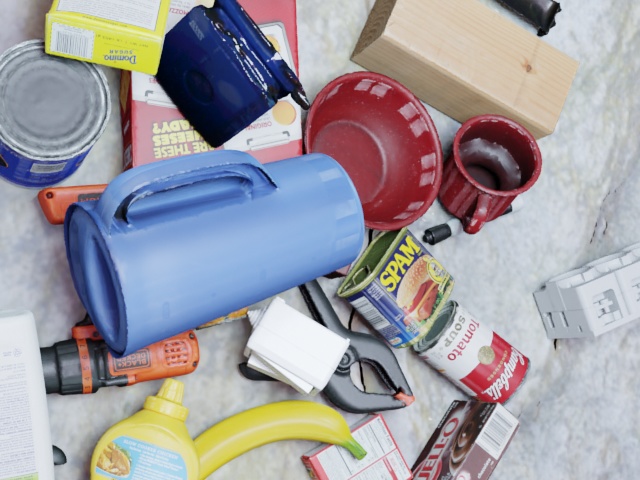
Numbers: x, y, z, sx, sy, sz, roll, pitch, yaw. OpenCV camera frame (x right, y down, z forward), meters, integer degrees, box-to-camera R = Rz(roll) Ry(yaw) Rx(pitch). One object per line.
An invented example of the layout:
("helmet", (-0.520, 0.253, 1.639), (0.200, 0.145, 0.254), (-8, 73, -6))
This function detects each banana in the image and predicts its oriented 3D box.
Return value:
("banana", (-0.057, 0.190, 1.004), (0.197, 0.037, 0.069), (-10, 58, -10))

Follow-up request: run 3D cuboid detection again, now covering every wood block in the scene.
("wood block", (0.149, -0.186, 1.104), (0.206, 0.090, 0.090), (28, 74, -14))

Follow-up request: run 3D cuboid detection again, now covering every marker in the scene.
("marker", (0.161, -0.021, 1.126), (0.121, 0.020, 0.020), (-21, 91, -21))

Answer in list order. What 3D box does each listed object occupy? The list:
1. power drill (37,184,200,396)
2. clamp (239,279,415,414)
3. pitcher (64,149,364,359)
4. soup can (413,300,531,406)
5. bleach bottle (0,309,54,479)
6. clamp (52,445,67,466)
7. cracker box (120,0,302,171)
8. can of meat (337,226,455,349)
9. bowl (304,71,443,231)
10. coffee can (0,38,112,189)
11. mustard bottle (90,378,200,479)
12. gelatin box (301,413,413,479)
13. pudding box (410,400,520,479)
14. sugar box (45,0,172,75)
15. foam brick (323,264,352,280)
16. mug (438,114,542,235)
("power drill", (-0.208, 0.045, 0.966), (0.184, 0.057, 0.187), (-6, 91, -20))
("clamp", (0.009, 0.123, 1.040), (0.171, 0.039, 0.120), (39, 80, 1))
("pitcher", (-0.085, -0.004, 0.910), (0.242, 0.149, 0.145), (-18, 95, -27))
("soup can", (0.153, 0.116, 1.082), (0.102, 0.069, 0.068), (38, 73, -11))
("bleach bottle", (-0.275, 0.188, 0.889), (0.102, 0.068, 0.251), (-6, 95, -17))
("clamp", (-0.345, 0.209, 0.910), (0.209, 0.036, 0.164), (32, 74, -17))
("cracker box", (-0.106, -0.161, 1.021), (0.164, 0.072, 0.214), (-1, 85, -18))
("can of meat", (0.078, 0.046, 1.059), (0.084, 0.058, 0.102), (46, 51, -12))
("bowl", (0.043, -0.083, 1.063), (0.161, 0.055, 0.162), (7, 76, -29))
("coffee can", (-0.243, -0.106, 0.928), (0.102, 0.140, 0.103), (2, 82, -19))
("mustard bottle", (-0.159, 0.215, 0.942), (0.096, 0.058, 0.191), (18, 76, -1))
("gelatin box", (0.037, 0.223, 1.048), (0.089, 0.030, 0.073), (-29, 92, -21))
("pudding box", (0.137, 0.213, 1.053), (0.039, 0.090, 0.113), (42, 71, -13))
("sugar box", (-0.170, -0.218, 0.905), (0.093, 0.048, 0.176), (11, 44, -9))
("foam brick", (-0.007, 0.001, 1.046), (0.078, 0.053, 0.051), (22, 77, -15))
("mug", (0.166, -0.058, 1.086), (0.093, 0.082, 0.117), (15, 63, -5))
